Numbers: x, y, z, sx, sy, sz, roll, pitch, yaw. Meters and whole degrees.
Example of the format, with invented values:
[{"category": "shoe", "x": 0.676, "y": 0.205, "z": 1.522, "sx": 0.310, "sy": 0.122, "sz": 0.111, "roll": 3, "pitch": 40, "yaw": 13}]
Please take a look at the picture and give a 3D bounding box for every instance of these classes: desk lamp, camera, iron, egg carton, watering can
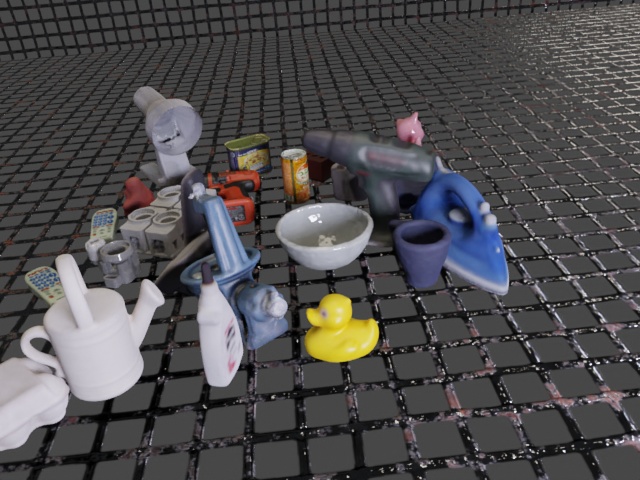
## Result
[{"category": "desk lamp", "x": -0.351, "y": -0.231, "z": 1.295, "sx": 0.118, "sy": 0.214, "sz": 0.202, "roll": -25, "pitch": 36, "yaw": -30}, {"category": "camera", "x": 0.105, "y": -0.154, "z": 1.213, "sx": 0.136, "sy": 0.101, "sz": 0.143, "roll": 6, "pitch": 32, "yaw": 18}, {"category": "iron", "x": 0.244, "y": -0.035, "z": 0.954, "sx": 0.119, "sy": 0.142, "sz": 0.257, "roll": -13, "pitch": 32, "yaw": -13}, {"category": "egg carton", "x": -0.392, "y": 0.210, "z": 0.701, "sx": 0.107, "sy": 0.069, "sz": 0.151, "roll": 21, "pitch": 39, "yaw": 36}, {"category": "watering can", "x": -0.295, "y": 0.102, "z": 0.747, "sx": 0.100, "sy": 0.194, "sz": 0.173, "roll": 24, "pitch": 41, "yaw": 39}]

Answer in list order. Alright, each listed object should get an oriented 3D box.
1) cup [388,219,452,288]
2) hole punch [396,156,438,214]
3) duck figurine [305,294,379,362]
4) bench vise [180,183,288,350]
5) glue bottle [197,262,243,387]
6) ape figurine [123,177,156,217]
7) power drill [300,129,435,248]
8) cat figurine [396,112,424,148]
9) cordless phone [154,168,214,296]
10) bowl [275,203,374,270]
[{"category": "cup", "x": 0.152, "y": 0.022, "z": 0.916, "sx": 0.092, "sy": 0.095, "sz": 0.117, "roll": -25, "pitch": 36, "yaw": -30}, {"category": "hole punch", "x": 0.196, "y": -0.113, "z": 1.141, "sx": 0.108, "sy": 0.091, "sz": 0.101, "roll": -5, "pitch": 31, "yaw": -1}, {"category": "duck figurine", "x": 0.028, "y": 0.114, "z": 0.789, "sx": 0.104, "sy": 0.086, "sz": 0.077, "roll": -4, "pitch": 31, "yaw": 2}, {"category": "bench vise", "x": -0.116, "y": 0.030, "z": 0.817, "sx": 0.206, "sy": 0.220, "sz": 0.122, "roll": 13, "pitch": 35, "yaw": 28}, {"category": "glue bottle", "x": -0.135, "y": 0.103, "z": 0.743, "sx": 0.037, "sy": 0.173, "sz": 0.078, "roll": 0, "pitch": 31, "yaw": 8}, {"category": "ape figurine", "x": -0.373, "y": -0.088, "z": 1.176, "sx": 0.075, "sy": 0.092, "sz": 0.078, "roll": 19, "pitch": 38, "yaw": 34}, {"category": "power drill", "x": 0.085, "y": -0.094, "z": 1.010, "sx": 0.229, "sy": 0.209, "sz": 0.075, "roll": 2, "pitch": 31, "yaw": 11}, {"category": "cat figurine", "x": 0.211, "y": -0.231, "z": 1.312, "sx": 0.067, "sy": 0.118, "sz": 0.127, "roll": -6, "pitch": 31, "yaw": -2}, {"category": "cordless phone", "x": -0.220, "y": -0.013, "z": 0.939, "sx": 0.094, "sy": 0.185, "sz": 0.148, "roll": 4, "pitch": 32, "yaw": 14}, {"category": "bowl", "x": 0.009, "y": 0.004, "z": 0.988, "sx": 0.167, "sy": 0.075, "sz": 0.167, "roll": -3, "pitch": 31, "yaw": 2}]
